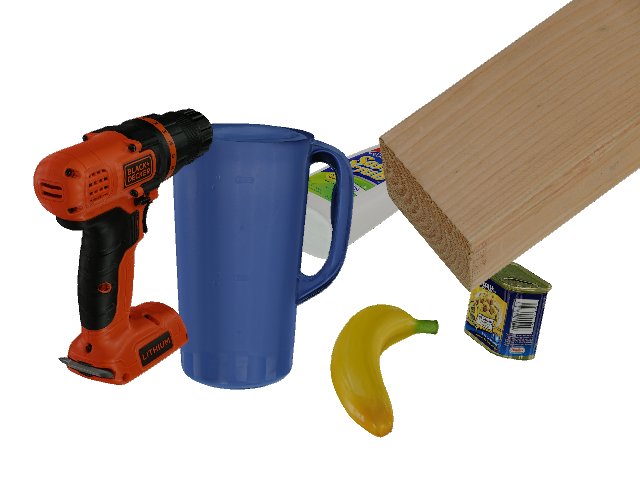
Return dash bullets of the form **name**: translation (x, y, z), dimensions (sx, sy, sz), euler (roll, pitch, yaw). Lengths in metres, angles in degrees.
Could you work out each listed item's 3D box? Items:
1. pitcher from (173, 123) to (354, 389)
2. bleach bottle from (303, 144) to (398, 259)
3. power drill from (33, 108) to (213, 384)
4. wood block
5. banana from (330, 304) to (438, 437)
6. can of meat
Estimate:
- **pitcher**: translation (-0.066, 0.012, 1.008), dimensions (0.144, 0.243, 0.149), euler (-9, 17, -39)
- **bleach bottle**: translation (0.059, -0.070, 1.243), dimensions (0.103, 0.068, 0.250), euler (27, 44, 33)
- **power drill**: translation (-0.140, 0.000, 0.812), dimensions (0.057, 0.188, 0.184), euler (11, 23, 27)
- **wood block**: translation (0.147, -0.073, 0.668), dimensions (0.206, 0.091, 0.090), euler (-36, -22, -7)
- **banana**: translation (0.043, 0.090, 0.832), dimensions (0.070, 0.037, 0.197), euler (8, 22, 15)
- **can of meat**: translation (0.203, 0.075, 1.171), dimensions (0.057, 0.084, 0.102), euler (2, 16, -20)
